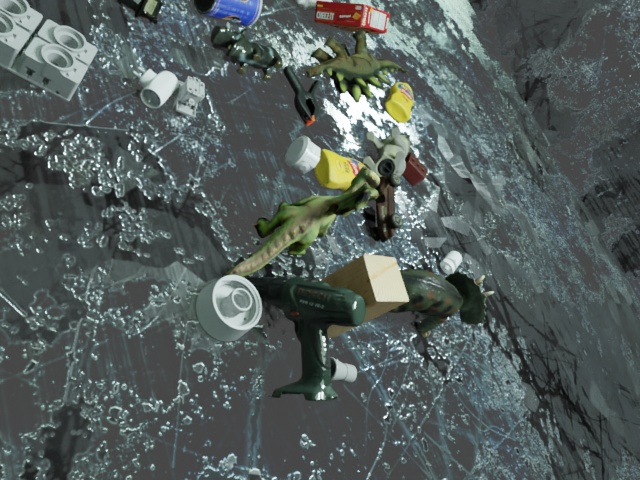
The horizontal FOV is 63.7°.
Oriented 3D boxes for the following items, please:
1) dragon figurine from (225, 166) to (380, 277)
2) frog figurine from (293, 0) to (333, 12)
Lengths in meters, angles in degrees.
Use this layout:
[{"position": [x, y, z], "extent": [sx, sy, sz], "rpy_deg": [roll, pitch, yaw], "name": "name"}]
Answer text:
[{"position": [0.003, -0.051, 1.023], "extent": [0.121, 0.240, 0.418], "rpy_deg": [55, 37, -9], "name": "dragon figurine"}, {"position": [-0.014, -0.771, 1.617], "extent": [0.157, 0.123, 0.139], "rpy_deg": [44, 72, -27], "name": "frog figurine"}]
